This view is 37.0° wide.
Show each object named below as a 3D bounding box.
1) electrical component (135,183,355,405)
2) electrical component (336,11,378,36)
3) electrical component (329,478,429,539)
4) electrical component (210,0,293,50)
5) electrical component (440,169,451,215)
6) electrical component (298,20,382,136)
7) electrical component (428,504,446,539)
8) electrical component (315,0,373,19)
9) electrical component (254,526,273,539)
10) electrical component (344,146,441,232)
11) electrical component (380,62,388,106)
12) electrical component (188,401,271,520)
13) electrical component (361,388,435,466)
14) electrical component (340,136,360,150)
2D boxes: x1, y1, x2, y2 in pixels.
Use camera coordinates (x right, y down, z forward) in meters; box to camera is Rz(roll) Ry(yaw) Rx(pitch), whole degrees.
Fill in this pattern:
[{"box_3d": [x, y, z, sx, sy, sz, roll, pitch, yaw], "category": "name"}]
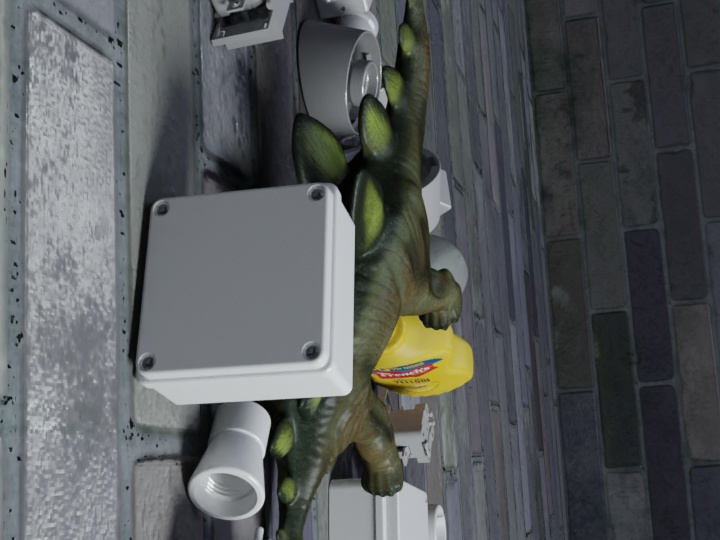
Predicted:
[{"box_3d": [-0.060, 0.014, 0.590, 0.056, 0.109, 0.108, 59, 29, -63], "category": "electrical component"}, {"box_3d": [-0.007, -0.218, 1.006, 0.046, 0.040, 0.040, -69, 150, -48], "category": "electrical component"}, {"box_3d": [0.018, 0.216, 0.898, 0.113, 0.057, 0.078, 47, 40, -66], "category": "electrical component"}, {"box_3d": [-0.079, -0.191, 0.728, 0.063, 0.042, 0.081, 64, 24, -43], "category": "electrical component"}, {"box_3d": [0.041, -0.078, 1.091, 0.077, 0.066, 0.047, 19, 53, -38], "category": "electrical component"}, {"box_3d": [-0.020, -0.165, 0.936, 0.099, 0.064, 0.099, 8, 90, -71], "category": "electrical component"}, {"box_3d": [0.056, 0.253, 1.042, 0.055, 0.047, 0.055, -6, 90, -75], "category": "electrical component"}, {"box_3d": [-0.024, -0.261, 0.945, 0.075, 0.047, 0.083, -75, 155, -51], "category": "electrical component"}, {"box_3d": [-0.061, 0.189, 0.629, 0.138, 0.052, 0.073, 66, 24, -50], "category": "electrical component"}, {"box_3d": [0.017, -0.057, 0.912, 0.108, 0.108, 0.060, -73, 159, -55], "category": "electrical component"}, {"box_3d": [0.021, -0.152, 1.072, 0.077, 0.044, 0.079, 64, 25, -52], "category": "electrical component"}, {"box_3d": [-0.074, 0.108, 0.636, 0.065, 0.044, 0.044, -83, 161, -54], "category": "electrical component"}, {"box_3d": [0.033, 0.148, 0.970, 0.081, 0.064, 0.042, -76, 156, -52], "category": "electrical component"}, {"box_3d": [0.010, -0.099, 0.996, 0.055, 0.055, 0.047, -59, 144, -66], "category": "electrical component"}]
